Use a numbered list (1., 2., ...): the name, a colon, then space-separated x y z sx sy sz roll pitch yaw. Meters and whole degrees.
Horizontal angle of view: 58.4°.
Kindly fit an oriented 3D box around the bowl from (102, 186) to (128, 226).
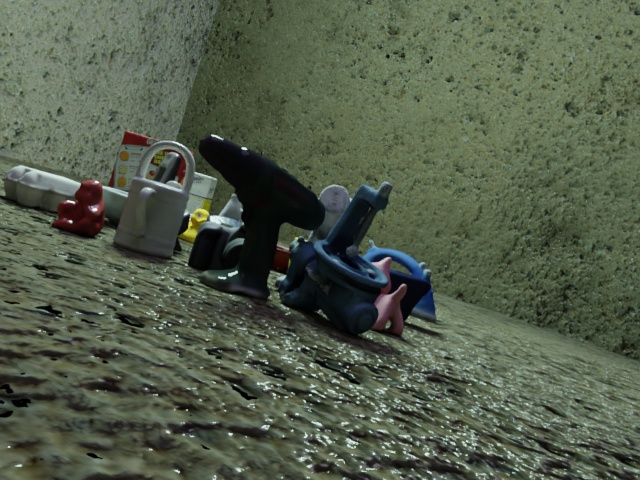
1. bowl: -0.416 -0.062 1.265 0.167 0.075 0.167 18 1 0

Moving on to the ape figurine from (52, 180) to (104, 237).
1. ape figurine: -0.384 -0.055 0.939 0.077 0.092 0.076 19 1 42

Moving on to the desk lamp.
1. desk lamp: 0.010 0.004 1.099 0.118 0.213 0.203 18 1 6

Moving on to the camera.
1. camera: -0.144 0.016 0.976 0.143 0.101 0.136 17 1 -9

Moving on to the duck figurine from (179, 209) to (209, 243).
1. duck figurine: -0.307 -0.036 1.432 0.078 0.086 0.104 17 1 -35

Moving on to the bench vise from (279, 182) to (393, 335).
1. bench vise: 0.021 0.009 0.849 0.206 0.220 0.122 18 1 33

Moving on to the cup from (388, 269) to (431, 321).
1. cup: 0.171 0.116 1.158 0.118 0.095 0.091 17 1 -37

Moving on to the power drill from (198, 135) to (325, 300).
1. power drill: -0.103 -0.025 0.859 0.230 0.208 0.075 17 1 -38

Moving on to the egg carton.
1. egg carton: -0.540 -0.096 1.137 0.107 0.069 0.151 18 1 32

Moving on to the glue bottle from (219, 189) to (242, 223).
1. glue bottle: -0.205 -0.047 1.308 0.078 0.173 0.037 17 1 -21

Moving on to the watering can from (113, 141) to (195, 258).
1. watering can: -0.279 -0.076 0.990 0.101 0.194 0.172 17 1 -23

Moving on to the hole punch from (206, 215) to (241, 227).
1. hole punch: -0.188 0.003 1.198 0.109 0.091 0.100 17 1 -28

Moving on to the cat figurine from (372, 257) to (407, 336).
1. cat figurine: 0.098 0.085 0.960 0.067 0.118 0.127 17 1 -33

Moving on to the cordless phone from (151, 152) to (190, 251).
1. cordless phone: -0.302 -0.081 1.111 0.094 0.185 0.147 17 1 -44

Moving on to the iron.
1. iron: 0.191 0.094 1.398 0.257 0.141 0.119 18 1 38
